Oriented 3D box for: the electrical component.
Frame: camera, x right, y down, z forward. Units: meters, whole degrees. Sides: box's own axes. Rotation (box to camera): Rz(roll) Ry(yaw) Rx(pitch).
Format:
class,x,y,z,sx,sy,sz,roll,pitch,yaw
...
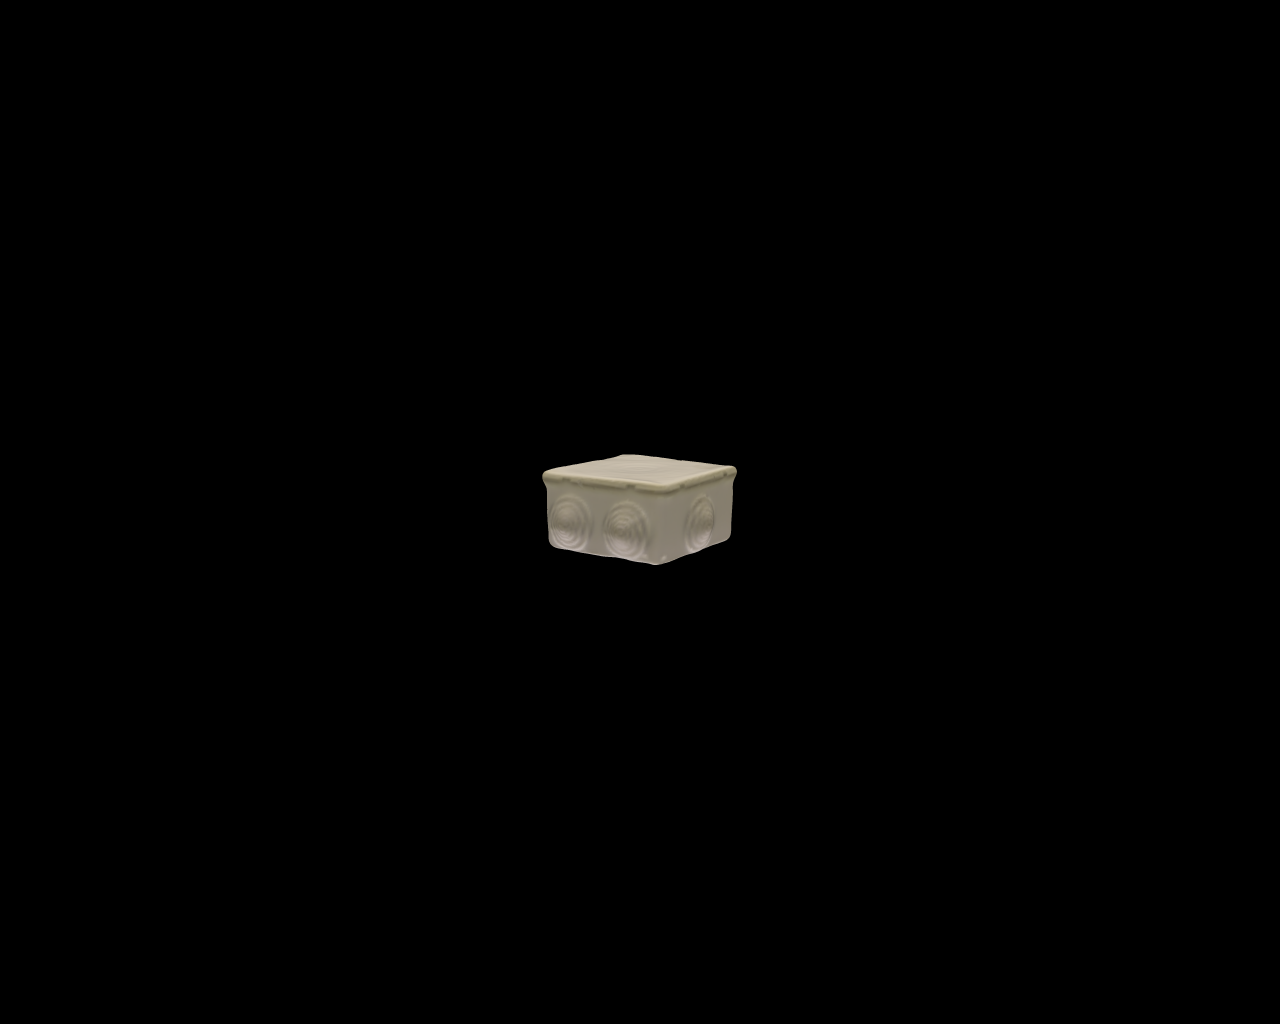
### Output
class,x,y,z,sx,sy,sz,roll,pitch,yaw
electrical component,0.001,-0.003,0.650,0.100,0.048,0.100,8,14,35
